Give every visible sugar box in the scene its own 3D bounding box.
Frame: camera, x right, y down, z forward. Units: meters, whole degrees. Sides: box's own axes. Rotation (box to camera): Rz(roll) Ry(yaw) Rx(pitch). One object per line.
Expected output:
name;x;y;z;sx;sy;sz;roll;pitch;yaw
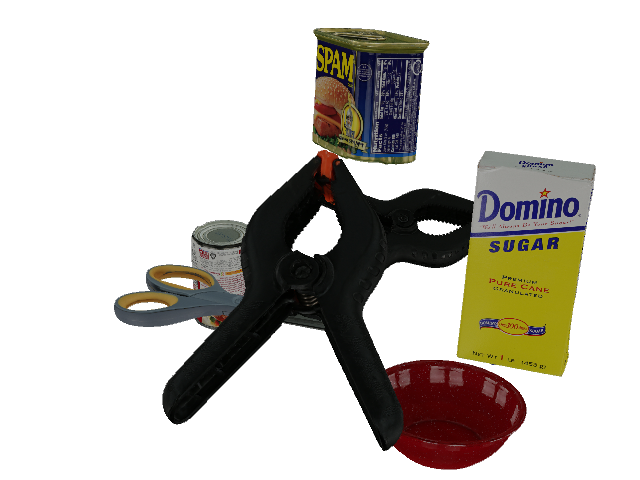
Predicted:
sugar box;0.168;0.020;0.884;0.093;0.176;0.048;8;25;15

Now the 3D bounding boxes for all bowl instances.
bowl;0.124;0.183;1.080;0.162;0.055;0.162;1;23;-1

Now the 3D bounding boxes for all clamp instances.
clamp;0.001;0.031;0.557;0.120;0.171;0.039;16;-27;10
clamp;0.077;-0.002;1.065;0.210;0.164;0.036;1;-39;-6

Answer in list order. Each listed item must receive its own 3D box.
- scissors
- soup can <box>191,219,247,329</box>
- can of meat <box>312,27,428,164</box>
scissors;-0.079;0.056;0.814;0.096;0.016;0.202;-26;31;-38
soup can;-0.105;0.037;1.158;0.068;0.102;0.068;1;25;-1
can of meat;0.032;-0.105;0.762;0.057;0.084;0.102;-4;17;-22
